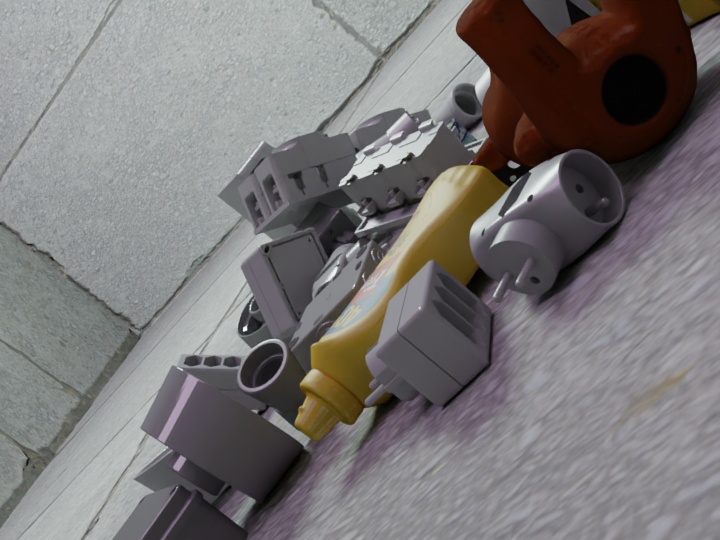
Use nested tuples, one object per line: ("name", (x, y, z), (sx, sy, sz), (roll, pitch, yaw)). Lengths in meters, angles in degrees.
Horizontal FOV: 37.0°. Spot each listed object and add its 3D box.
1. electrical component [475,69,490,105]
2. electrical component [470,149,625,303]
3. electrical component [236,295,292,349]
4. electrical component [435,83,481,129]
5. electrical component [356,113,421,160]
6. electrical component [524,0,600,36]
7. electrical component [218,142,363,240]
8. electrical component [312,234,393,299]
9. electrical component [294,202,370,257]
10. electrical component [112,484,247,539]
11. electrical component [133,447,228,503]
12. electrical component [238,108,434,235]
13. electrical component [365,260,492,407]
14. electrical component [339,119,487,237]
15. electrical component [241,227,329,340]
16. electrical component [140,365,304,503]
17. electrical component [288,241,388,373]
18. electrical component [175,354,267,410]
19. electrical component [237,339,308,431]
("electrical component", (0.128, -0.153, 0.886), (0.047, 0.055, 0.055), (-47, 9, 42))
("electrical component", (0.089, -0.014, 0.554), (0.077, 0.043, 0.079), (-39, 15, 51))
("electrical component", (-0.079, 0.048, 1.111), (0.099, 0.064, 0.099), (-39, 25, 22))
("electrical component", (0.101, -0.160, 1.087), (0.040, 0.040, 0.046), (-56, 6, -30))
("electrical component", (0.034, -0.113, 0.992), (0.065, 0.044, 0.044), (-44, 10, 9))
("electrical component", (0.166, -0.230, 0.892), (0.061, 0.089, 0.150), (-54, 10, -22))
("electrical component", (-0.071, -0.067, 1.180), (0.061, 0.150, 0.089), (-55, 10, -19))
("electrical component", (0.000, 0.000, 0.918), (0.079, 0.043, 0.077), (-45, 11, 23))
("electrical component", (-0.014, -0.020, 1.024), (0.077, 0.065, 0.047), (22, 70, 49))
("electrical component", (-0.135, 0.197, 0.743), (0.078, 0.057, 0.113), (-55, 11, -27))
("electrical component", (-0.129, 0.149, 0.878), (0.099, 0.064, 0.099), (-48, 10, 11))
("electrical component", (-0.020, -0.103, 1.089), (0.186, 0.060, 0.105), (-20, -6, -27))
("electrical component", (0.029, 0.046, 0.591), (0.076, 0.047, 0.065), (-46, 10, 23))
("electrical component", (0.041, -0.076, 0.889), (0.121, 0.063, 0.078), (-15, 36, 55))
("electrical component", (-0.059, 0.020, 0.983), (0.062, 0.096, 0.061), (-21, -8, -32))
("electrical component", (-0.100, 0.119, 0.741), (0.060, 0.108, 0.108), (-58, 11, -12))
("electrical component", (-0.006, 0.034, 0.797), (0.099, 0.048, 0.099), (-46, 11, 25))
("electrical component", (-0.126, 0.119, 0.978), (0.047, 0.083, 0.075), (-105, 17, -79))
("electrical component", (-0.049, 0.084, 0.749), (0.044, 0.065, 0.044), (-24, 41, 23))
